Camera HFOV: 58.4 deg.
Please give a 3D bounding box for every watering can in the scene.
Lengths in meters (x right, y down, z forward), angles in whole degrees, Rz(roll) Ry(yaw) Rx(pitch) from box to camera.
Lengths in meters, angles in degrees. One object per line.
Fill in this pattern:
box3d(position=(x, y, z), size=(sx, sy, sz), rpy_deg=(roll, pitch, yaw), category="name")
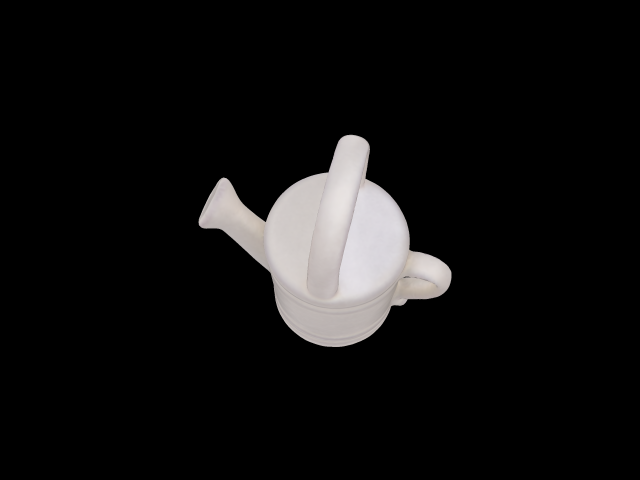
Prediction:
box3d(position=(0.003, 0.003, 0.399), size=(0.173, 0.194, 0.101), rpy_deg=(-5, 66, -2), category="watering can")
